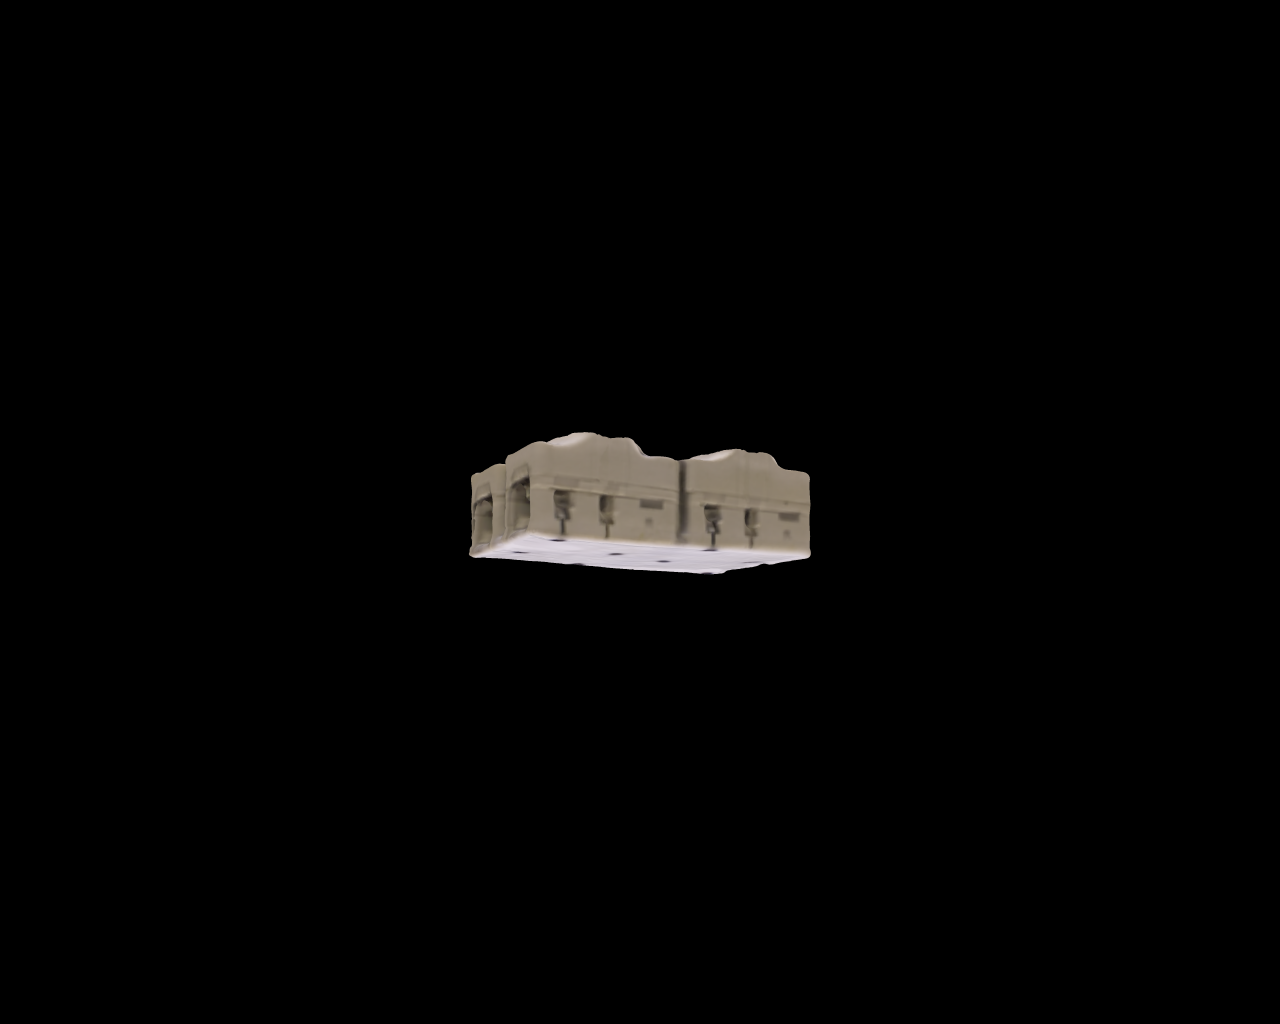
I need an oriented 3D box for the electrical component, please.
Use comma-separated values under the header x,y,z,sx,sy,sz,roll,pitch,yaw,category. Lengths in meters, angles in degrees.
x,y,z,sx,sy,sz,roll,pitch,yaw,category
0.001,-0.003,0.650,0.186,0.060,0.105,5,-11,-28,electrical component
